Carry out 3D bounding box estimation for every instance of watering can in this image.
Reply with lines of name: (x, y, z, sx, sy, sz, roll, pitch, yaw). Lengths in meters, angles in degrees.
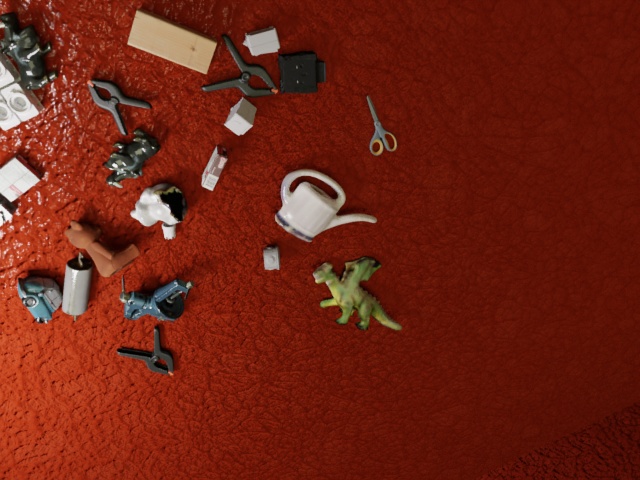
watering can: (0.005, -0.083, 1.654, 0.344, 0.106, 0.222, 34, 106, -25)

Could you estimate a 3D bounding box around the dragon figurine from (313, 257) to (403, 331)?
dragon figurine: (0.150, 0.180, 1.827, 0.409, 0.124, 0.240, 14, 104, -21)

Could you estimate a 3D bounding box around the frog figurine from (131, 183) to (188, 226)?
frog figurine: (-0.483, -0.098, 1.553, 0.158, 0.125, 0.135, -18, 137, 39)
